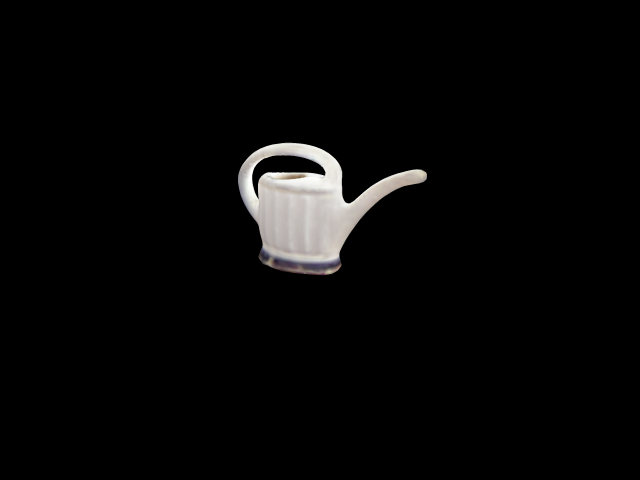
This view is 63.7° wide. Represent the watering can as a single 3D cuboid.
[{"bbox_3d":[0.003,-0.043,0.850,0.349,0.221,0.105,12,22,30],"label":"watering can"}]
